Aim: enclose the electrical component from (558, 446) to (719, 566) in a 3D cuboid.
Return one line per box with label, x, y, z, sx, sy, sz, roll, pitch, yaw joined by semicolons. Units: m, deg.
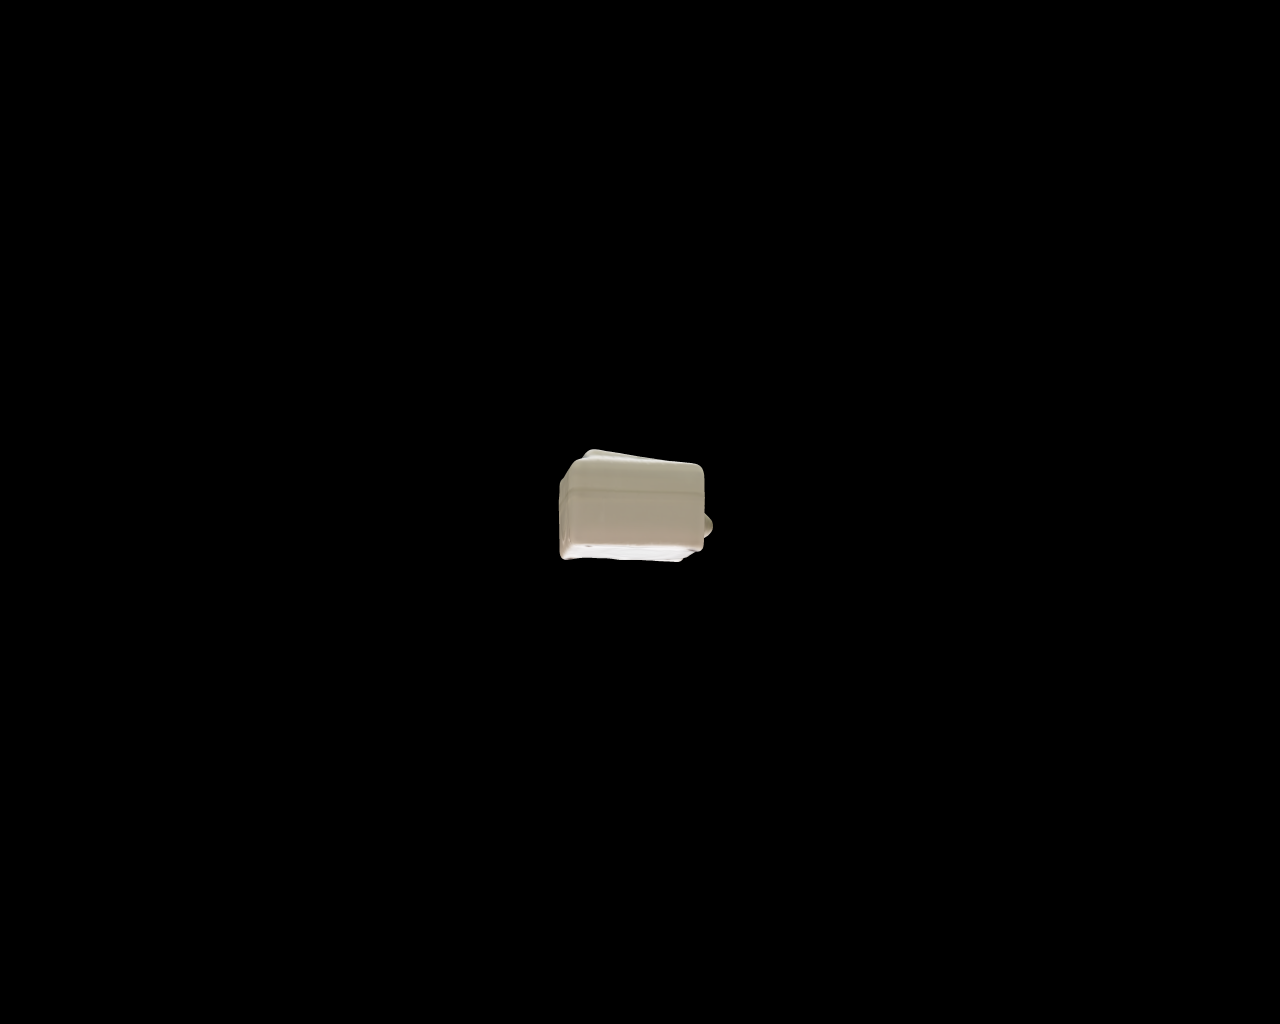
electrical component;0.001;-0.003;0.650;0.096;0.061;0.061;2;-11;-12
